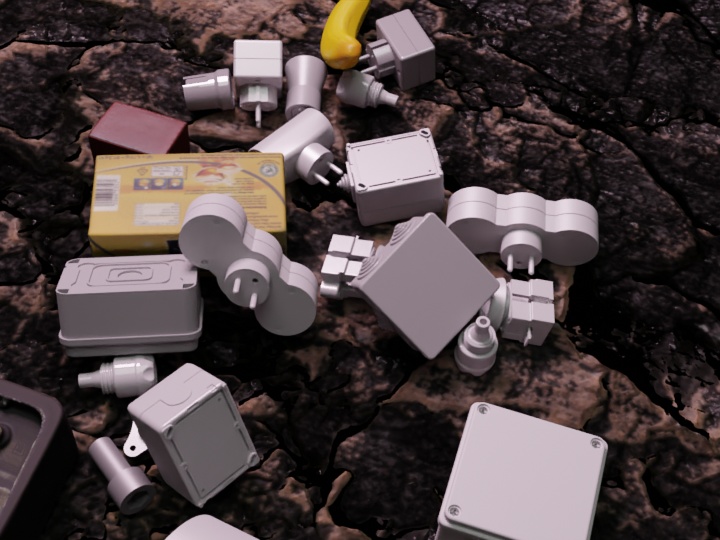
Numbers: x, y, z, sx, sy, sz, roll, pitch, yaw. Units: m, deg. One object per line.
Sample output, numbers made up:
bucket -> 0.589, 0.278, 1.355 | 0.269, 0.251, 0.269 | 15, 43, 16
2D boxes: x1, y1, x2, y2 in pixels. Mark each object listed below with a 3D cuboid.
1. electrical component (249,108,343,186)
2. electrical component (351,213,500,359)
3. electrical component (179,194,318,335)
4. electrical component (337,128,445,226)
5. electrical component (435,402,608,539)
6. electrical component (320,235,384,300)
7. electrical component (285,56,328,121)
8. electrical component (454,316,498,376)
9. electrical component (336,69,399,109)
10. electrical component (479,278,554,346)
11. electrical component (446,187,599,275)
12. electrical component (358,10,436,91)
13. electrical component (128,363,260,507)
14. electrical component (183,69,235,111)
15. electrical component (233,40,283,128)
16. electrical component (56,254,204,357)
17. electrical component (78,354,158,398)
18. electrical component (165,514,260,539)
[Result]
electrical component -> -0.052, -0.107, 1.023 | 0.079, 0.044, 0.077 | 37, 59, 22
electrical component -> 0.053, 0.012, 0.901 | 0.099, 0.048, 0.099 | -46, 102, -8
electrical component -> -0.091, 0.005, 0.881 | 0.138, 0.052, 0.073 | 44, 23, -23
electrical component -> 0.027, -0.082, 1.004 | 0.096, 0.061, 0.061 | -11, 54, -2
electrical component -> 0.122, 0.169, 0.817 | 0.109, 0.056, 0.108 | 16, 54, 8
electrical component -> 0.000, 0.000, 0.945 | 0.055, 0.048, 0.066 | 8, 52, 12
electrical component -> -0.056, -0.177, 1.079 | 0.044, 0.044, 0.065 | 3, 57, -1
electrical component -> 0.098, 0.060, 0.895 | 0.035, 0.061, 0.035 | 2, 53, -2
electrical component -> 0.009, -0.179, 1.089 | 0.061, 0.035, 0.035 | 19, 54, 7
electrical component -> 0.135, 0.033, 0.929 | 0.055, 0.048, 0.066 | 10, 52, -6
electrical component -> 0.146, -0.026, 0.970 | 0.138, 0.052, 0.073 | 7, 53, 1
electrical component -> 0.030, -0.222, 1.115 | 0.077, 0.047, 0.065 | -22, 57, -10
electrical component -> -0.126, 0.128, 0.818 | 0.062, 0.096, 0.061 | -36, 35, -27
electrical component -> -0.151, -0.178, 1.075 | 0.046, 0.040, 0.040 | -7, 53, -1
electrical component -> -0.101, -0.181, 1.068 | 0.047, 0.065, 0.076 | 0, 81, -4
electrical component -> -0.187, 0.029, 0.886 | 0.113, 0.057, 0.078 | -2, 23, -5
electrical component -> -0.197, 0.087, 0.872 | 0.061, 0.035, 0.035 | -5, 53, -5
electrical component -> -0.115, 0.219, 0.734 | 0.060, 0.108, 0.108 | 26, 55, 23
